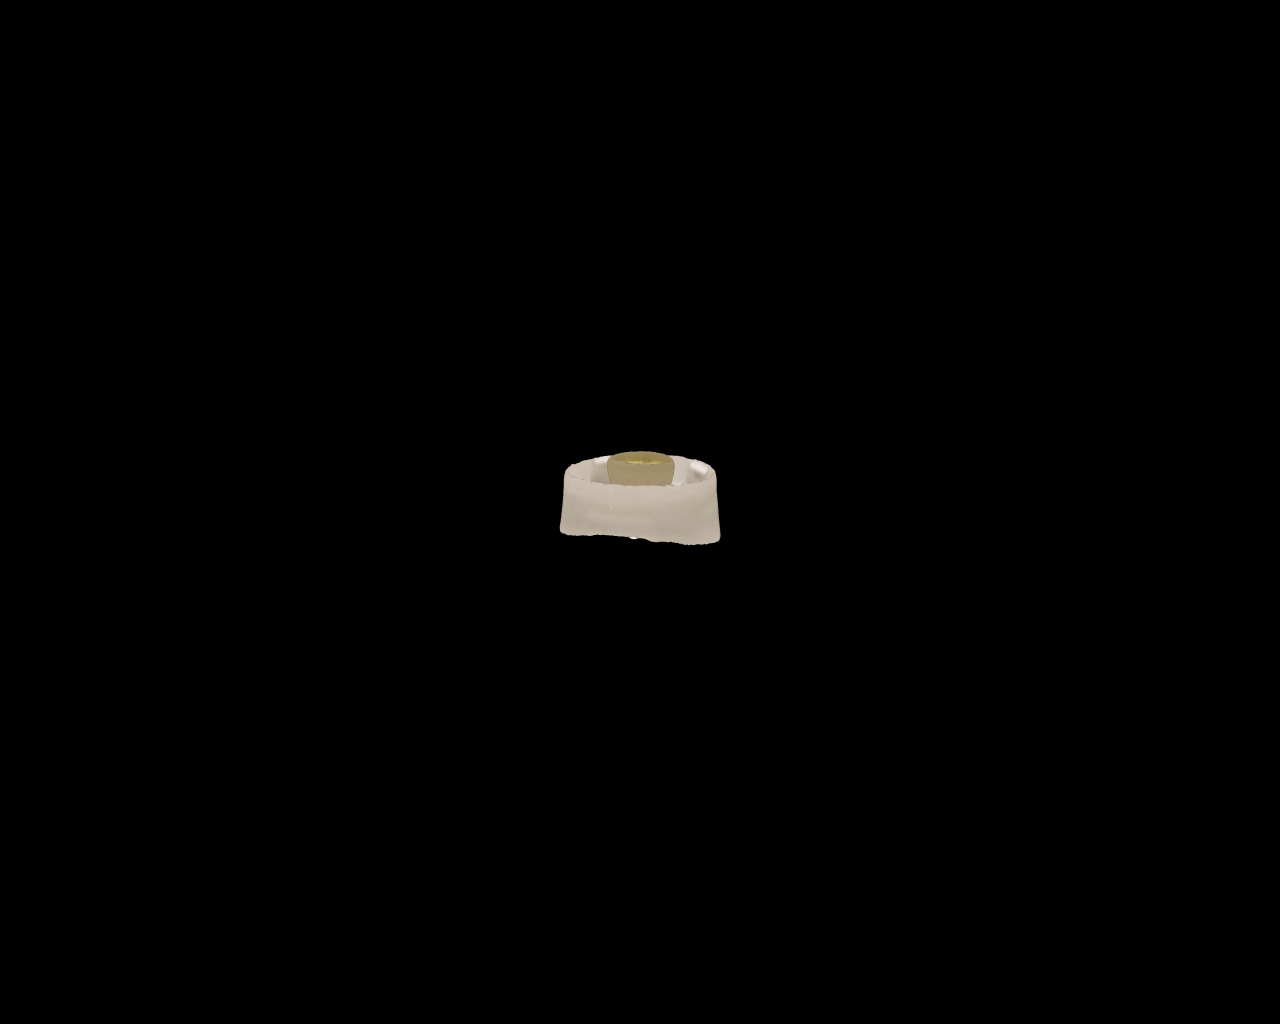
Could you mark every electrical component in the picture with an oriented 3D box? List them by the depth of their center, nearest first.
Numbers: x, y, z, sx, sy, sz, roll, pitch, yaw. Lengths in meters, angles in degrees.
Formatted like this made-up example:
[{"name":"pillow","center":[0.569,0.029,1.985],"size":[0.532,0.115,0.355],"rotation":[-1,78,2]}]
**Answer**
[{"name":"electrical component","center":[0.001,-0.003,0.650],"size":[0.099,0.064,0.099],"rotation":[0,15,0]}]
